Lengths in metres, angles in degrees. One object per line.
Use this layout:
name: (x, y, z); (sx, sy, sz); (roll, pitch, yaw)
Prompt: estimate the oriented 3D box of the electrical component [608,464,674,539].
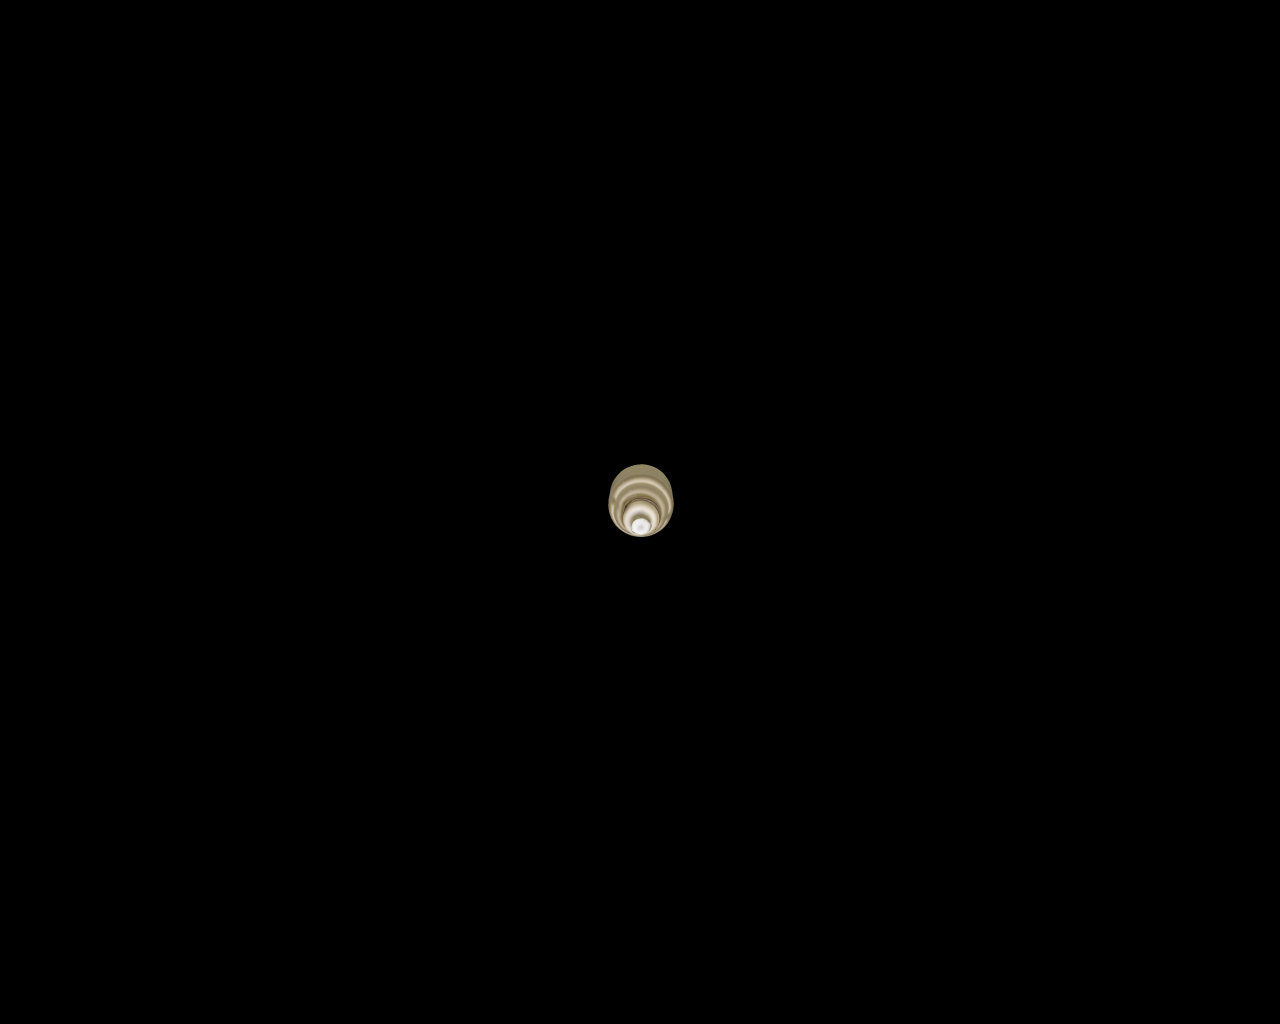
electrical component: (0.001, -0.003, 0.650); (0.040, 0.040, 0.078); (0, 16, 0)
